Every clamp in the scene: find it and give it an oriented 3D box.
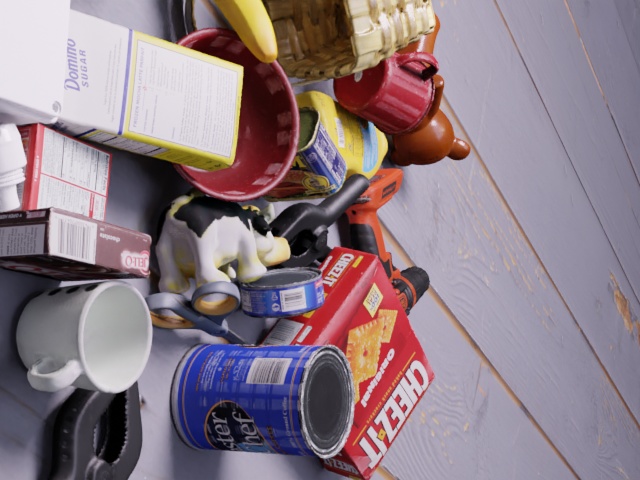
[{"bbox_3d":[-0.183,0.199,0.863,0.164,0.036,0.210,53,44,-46],"label":"clamp"},{"bbox_3d":[-0.008,0.001,1.173,0.171,0.039,0.120,-24,124,-43],"label":"clamp"}]

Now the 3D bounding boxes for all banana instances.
[{"bbox_3d":[-0.106,-0.241,0.969,0.197,0.037,0.069,41,48,-9],"label":"banana"}]

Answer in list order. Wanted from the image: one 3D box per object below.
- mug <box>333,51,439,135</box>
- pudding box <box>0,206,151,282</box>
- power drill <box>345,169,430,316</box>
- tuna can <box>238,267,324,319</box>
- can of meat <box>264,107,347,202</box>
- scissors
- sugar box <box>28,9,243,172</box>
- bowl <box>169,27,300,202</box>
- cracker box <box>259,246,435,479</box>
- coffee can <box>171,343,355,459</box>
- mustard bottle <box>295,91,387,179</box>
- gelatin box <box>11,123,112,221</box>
[{"bbox_3d":[0.078,-0.177,1.193,0.081,0.117,0.093,17,58,-49],"label":"mug"},{"bbox_3d":[-0.196,0.006,0.801,0.113,0.090,0.039,23,66,-57],"label":"pudding box"},{"bbox_3d":[0.081,0.010,1.327,0.184,0.057,0.187,-32,115,-57],"label":"power drill"},{"bbox_3d":[-0.038,0.053,1.082,0.086,0.086,0.034,-23,109,-59],"label":"tuna can"},{"bbox_3d":[-0.032,-0.085,1.090,0.084,0.102,0.057,54,42,-47],"label":"can of meat"},{"bbox_3d":[-0.085,0.074,1.001,0.201,0.096,0.016,24,48,-55],"label":"scissors"},{"bbox_3d":[-0.149,-0.121,0.884,0.175,0.048,0.093,13,75,-35],"label":"sugar box"},{"bbox_3d":[-0.098,-0.112,0.991,0.161,0.055,0.162,6,80,-39],"label":"bowl"},{"bbox_3d":[0.035,0.140,1.183,0.164,0.072,0.213,-52,133,-28],"label":"cracker box"},{"bbox_3d":[-0.052,0.148,0.994,0.102,0.141,0.103,8,81,-60],"label":"coffee can"},{"bbox_3d":[0.029,-0.114,1.242,0.191,0.058,0.096,0,80,-61],"label":"mustard bottle"},{"bbox_3d":[-0.207,-0.044,0.847,0.089,0.030,0.073,23,66,-58],"label":"gelatin box"}]
